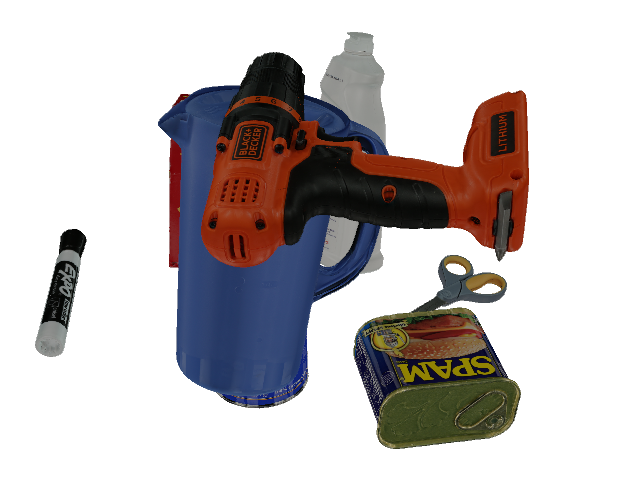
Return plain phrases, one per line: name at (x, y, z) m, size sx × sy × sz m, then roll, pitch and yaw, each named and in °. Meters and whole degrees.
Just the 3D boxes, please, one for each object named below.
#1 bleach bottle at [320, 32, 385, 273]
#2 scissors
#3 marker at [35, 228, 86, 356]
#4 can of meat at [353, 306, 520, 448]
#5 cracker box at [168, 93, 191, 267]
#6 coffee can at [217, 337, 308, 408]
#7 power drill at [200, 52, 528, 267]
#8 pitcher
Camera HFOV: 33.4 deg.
bleach bottle at (0.034, -0.097, 1.158) m, size 0.067 × 0.251 × 0.103 m, roll -9°, pitch 24°, yaw -36°
scissors at (0.143, 0.057, 1.293) m, size 0.201 × 0.016 × 0.096 m, roll -8°, pitch 39°, yaw -37°
marker at (-0.179, 0.032, 0.741) m, size 0.020 × 0.020 × 0.121 m, roll 0°, pitch 38°, yaw -3°
can of meat at (0.080, 0.096, 0.768) m, size 0.102 × 0.057 × 0.084 m, roll -4°, pitch 36°, yaw -12°
cracker box at (-0.104, -0.067, 1.340) m, size 0.164 × 0.214 × 0.072 m, roll 5°, pitch 21°, yaw 2°
coffee can at (-0.064, 0.082, 1.072) m, size 0.103 × 0.140 × 0.103 m, roll 0°, pitch 33°, yaw 0°
power drill at (0.030, -0.054, 0.646) m, size 0.188 × 0.057 × 0.184 m, roll 1°, pitch 44°, yaw 8°
pitcher at (-0.046, 0.002, 0.882) m, size 0.149 × 0.243 × 0.144 m, roll 23°, pitch 28°, yaw 32°
